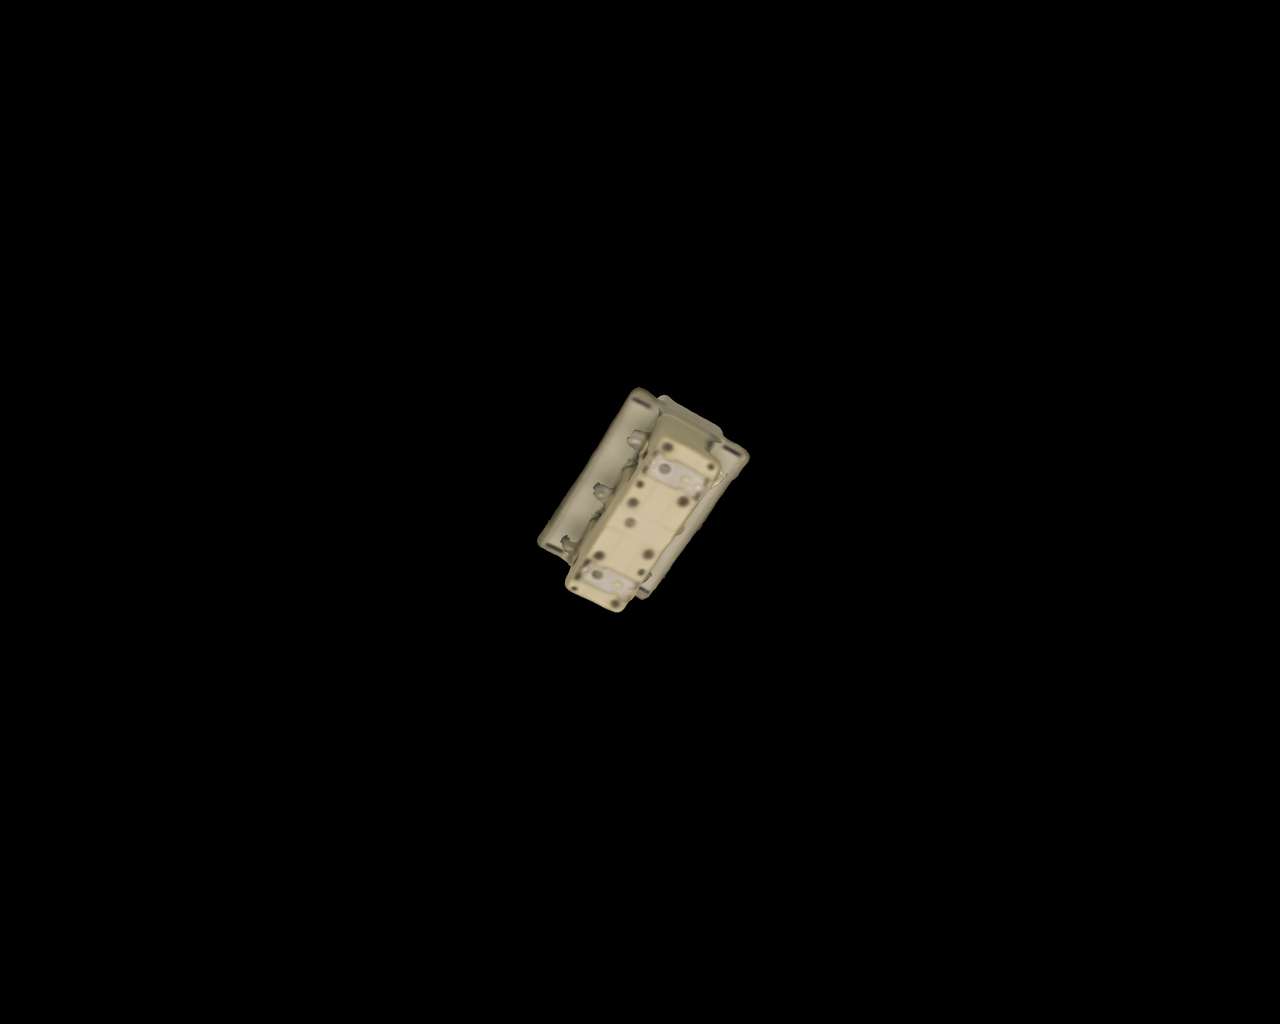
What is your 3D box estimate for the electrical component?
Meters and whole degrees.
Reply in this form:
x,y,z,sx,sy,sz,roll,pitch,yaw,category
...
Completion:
x,y,z,sx,sy,sz,roll,pitch,yaw,category
0.001,-0.003,0.650,0.079,0.121,0.063,29,24,-14,electrical component
